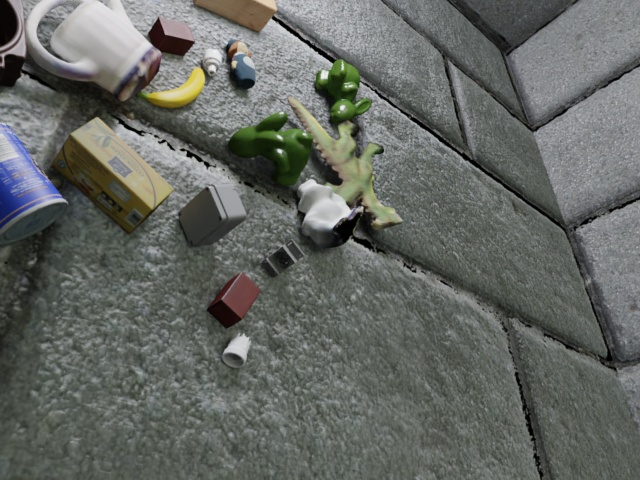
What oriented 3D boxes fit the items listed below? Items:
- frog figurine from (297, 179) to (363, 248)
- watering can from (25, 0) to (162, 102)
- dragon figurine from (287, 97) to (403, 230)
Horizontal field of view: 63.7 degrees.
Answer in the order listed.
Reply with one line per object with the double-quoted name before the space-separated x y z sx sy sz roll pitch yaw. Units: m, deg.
"frog figurine" 0.004 -0.059 1.177 0.161 0.120 0.139 30 58 26
"watering can" -0.404 -0.399 0.991 0.222 0.102 0.356 37 42 -22
"dragon figurine" 0.043 -0.168 1.291 0.408 0.120 0.248 33 51 -11
